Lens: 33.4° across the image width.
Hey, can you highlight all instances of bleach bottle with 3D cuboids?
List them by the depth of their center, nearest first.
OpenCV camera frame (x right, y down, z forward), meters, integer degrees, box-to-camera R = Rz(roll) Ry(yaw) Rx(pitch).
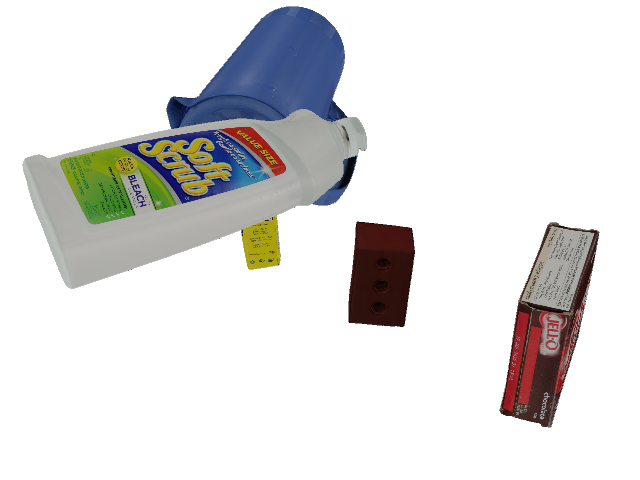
[{"bbox_3d":[-0.086,-0.050,0.805,0.250,0.103,0.068,-20,-30,-16],"label":"bleach bottle"}]

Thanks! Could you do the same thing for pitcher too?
[{"bbox_3d":[-0.041,-0.137,1.088,0.145,0.149,0.242,-8,33,21],"label":"pitcher"}]

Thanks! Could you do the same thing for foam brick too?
[{"bbox_3d":[0.054,0.030,0.960,0.053,0.078,0.051,4,26,0],"label":"foam brick"}]

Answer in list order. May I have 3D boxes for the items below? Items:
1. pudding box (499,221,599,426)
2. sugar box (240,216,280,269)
[{"bbox_3d":[0.152,0.053,0.704,0.039,0.090,0.113,13,32,14],"label":"pudding box"},{"bbox_3d":[-0.079,-0.063,1.291,0.048,0.176,0.093,-9,25,-5],"label":"sugar box"}]
